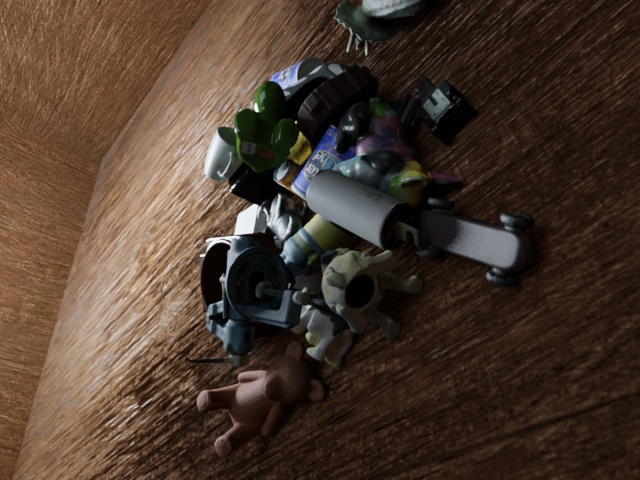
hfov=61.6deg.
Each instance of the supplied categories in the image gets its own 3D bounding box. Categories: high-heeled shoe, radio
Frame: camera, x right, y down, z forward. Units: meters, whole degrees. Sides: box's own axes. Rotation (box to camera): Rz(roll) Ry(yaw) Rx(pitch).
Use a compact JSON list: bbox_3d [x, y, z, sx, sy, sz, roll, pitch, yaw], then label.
[{"bbox_3d":[-0.012,-0.292,1.130,0.249,0.086,0.145,1,50,30],"label":"high-heeled shoe"},{"bbox_3d":[-0.148,-0.174,1.268,0.073,0.131,0.230,-46,36,26],"label":"radio"}]

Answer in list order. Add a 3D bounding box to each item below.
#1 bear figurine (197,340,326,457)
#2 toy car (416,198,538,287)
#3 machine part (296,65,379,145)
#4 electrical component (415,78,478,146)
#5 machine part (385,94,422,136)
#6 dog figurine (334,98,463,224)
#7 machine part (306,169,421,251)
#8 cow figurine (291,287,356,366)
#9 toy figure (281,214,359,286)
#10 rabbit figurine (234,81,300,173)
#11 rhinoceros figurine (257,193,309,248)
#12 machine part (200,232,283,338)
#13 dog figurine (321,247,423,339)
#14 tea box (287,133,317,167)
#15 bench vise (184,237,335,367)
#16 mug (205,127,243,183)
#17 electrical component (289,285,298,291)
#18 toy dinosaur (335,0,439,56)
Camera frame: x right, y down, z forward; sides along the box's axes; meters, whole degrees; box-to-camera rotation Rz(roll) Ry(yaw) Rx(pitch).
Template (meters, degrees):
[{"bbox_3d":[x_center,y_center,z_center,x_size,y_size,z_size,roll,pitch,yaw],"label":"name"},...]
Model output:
[{"bbox_3d":[-0.093,0.260,0.891,0.196,0.132,0.120,-41,68,37],"label":"bear figurine"},{"bbox_3d":[0.201,-0.002,0.715,0.202,0.053,0.089,22,107,59],"label":"toy car"},{"bbox_3d":[0.035,-0.256,1.038,0.179,0.179,0.056,-42,79,31],"label":"machine part"},{"bbox_3d":[0.197,-0.217,0.879,0.075,0.047,0.119,-50,34,21],"label":"electrical component"},{"bbox_3d":[0.135,-0.225,0.986,0.139,0.039,0.084,21,90,57],"label":"machine part"},{"bbox_3d":[0.124,-0.129,0.859,0.219,0.108,0.191,20,104,54],"label":"dog figurine"},{"bbox_3d":[0.059,-0.050,0.825,0.244,0.079,0.079,31,94,42],"label":"machine part"},{"bbox_3d":[0.000,0.127,0.897,0.098,0.068,0.168,-54,36,5],"label":"cow figurine"},{"bbox_3d":[0.000,0.000,0.941,0.180,0.089,0.082,-39,70,-2],"label":"toy figure"},{"bbox_3d":[-0.097,-0.228,1.069,0.159,0.121,0.170,98,178,-62],"label":"rabbit figurine"},{"bbox_3d":[-0.069,-0.036,1.118,0.190,0.073,0.112,54,127,50],"label":"rhinoceros figurine"},{"bbox_3d":[-0.154,0.088,1.056,0.201,0.087,0.201,-4,89,49],"label":"machine part"},{"bbox_3d":[0.033,0.053,0.816,0.121,0.172,0.191,-55,38,-6],"label":"dog figurine"},{"bbox_3d":[-0.033,-0.195,1.178,0.098,0.068,0.170,-44,38,27],"label":"tea box"},{"bbox_3d":[-0.101,0.106,0.865,0.241,0.128,0.223,2,75,50],"label":"bench vise"},{"bbox_3d":[-0.203,-0.171,1.157,0.107,0.081,0.110,-54,40,31],"label":"mug"},{"bbox_3d":[-0.069,0.074,1.053,0.102,0.045,0.078,-37,39,46],"label":"electrical component"},{"bbox_3d":[0.177,-0.500,1.059,0.405,0.131,0.192,-6,76,49],"label":"toy dinosaur"}]
